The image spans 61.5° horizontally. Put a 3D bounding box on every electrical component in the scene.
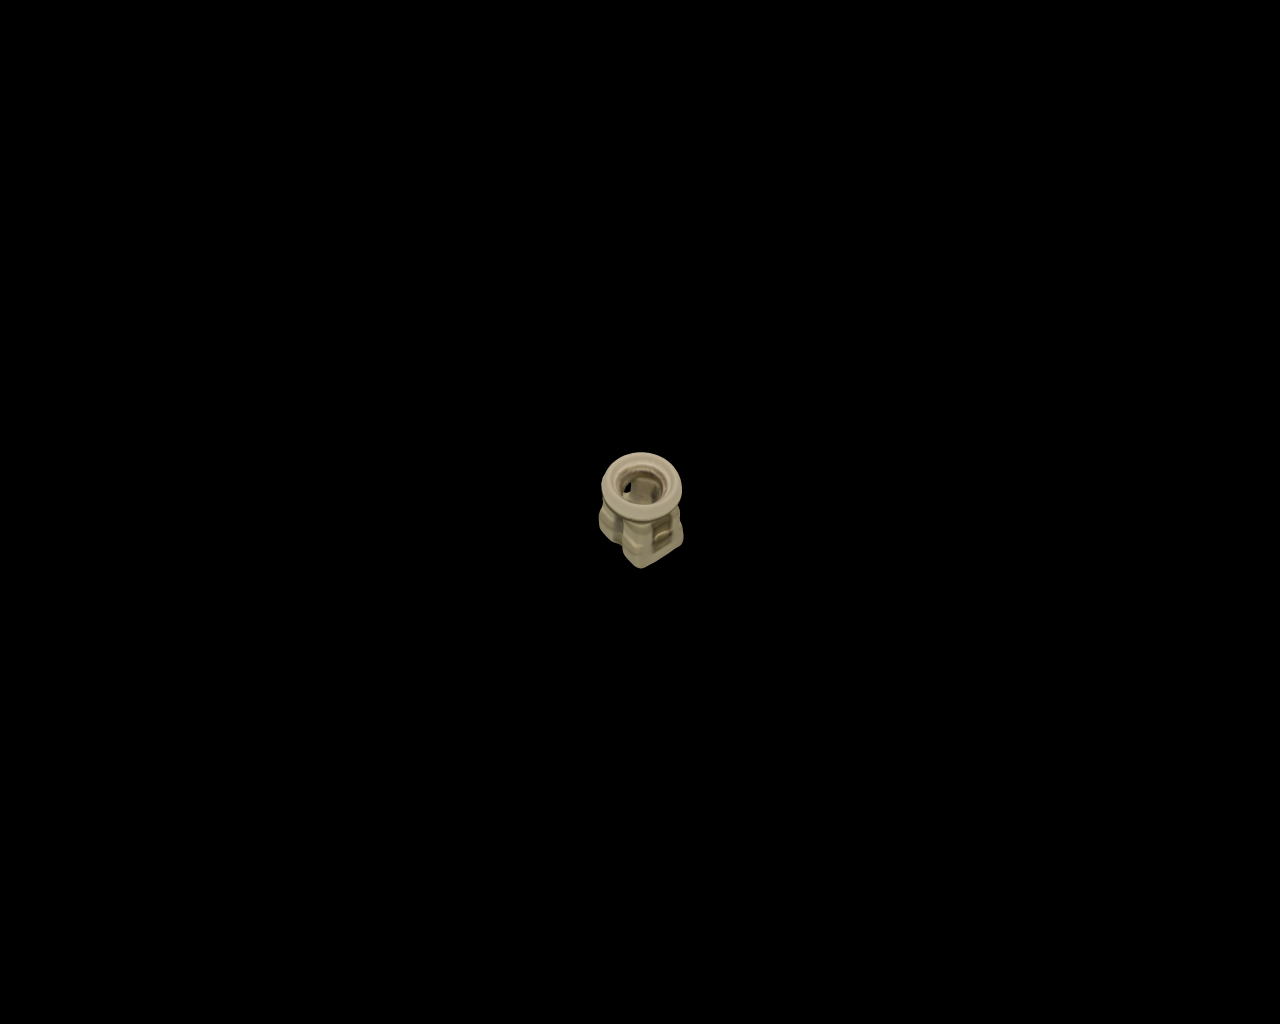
[{"bbox_3d":[0.001,-0.003,0.650,0.048,0.066,0.055,-32,-32,-22],"label":"electrical component"}]
